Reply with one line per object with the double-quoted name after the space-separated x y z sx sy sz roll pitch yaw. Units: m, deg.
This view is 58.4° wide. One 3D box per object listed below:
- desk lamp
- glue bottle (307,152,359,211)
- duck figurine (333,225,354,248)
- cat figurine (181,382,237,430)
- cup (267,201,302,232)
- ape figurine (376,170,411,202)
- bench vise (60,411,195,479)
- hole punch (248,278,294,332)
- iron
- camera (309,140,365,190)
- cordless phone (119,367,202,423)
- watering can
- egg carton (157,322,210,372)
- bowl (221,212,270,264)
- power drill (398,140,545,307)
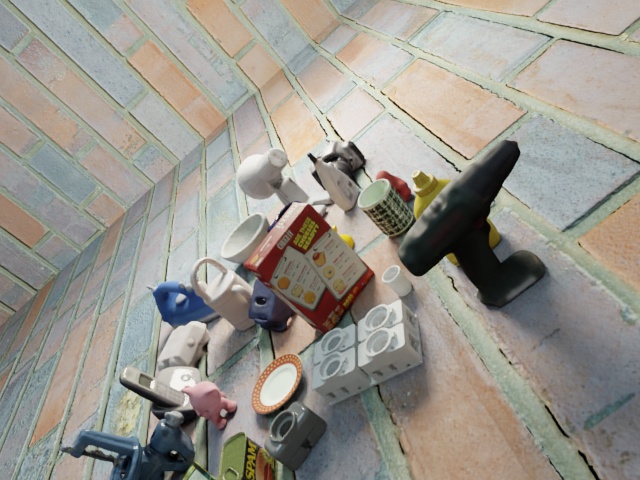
-0.097 -0.151 1.525 0.202 0.214 0.118 -7 45 51 "desk lamp"
0.027 -0.152 1.397 0.037 0.173 0.078 -19 36 40 "glue bottle"
0.012 0.005 1.291 0.104 0.086 0.077 -31 30 25 "duck figurine"
-0.232 0.319 1.150 0.127 0.118 0.067 2 52 55 "cat figurine"
-0.064 -0.029 1.437 0.117 0.095 0.091 -35 28 18 "cup"
0.154 -0.114 1.252 0.077 0.092 0.076 -21 35 39 "ape figurine"
-0.369 0.402 1.110 0.121 0.220 0.208 2 52 56 "bench vise"
-0.112 0.141 1.265 0.108 0.091 0.101 -4 47 53 "hole punch"
-0.364 0.154 1.548 0.257 0.142 0.119 -14 40 46 "iron"
0.033 -0.190 1.523 0.143 0.101 0.137 -28 31 30 "camera"
-0.349 0.310 1.252 0.094 0.185 0.147 -40 27 9 "cordless phone"
-0.231 0.122 1.346 0.172 0.194 0.101 -27 32 32 "watering can"
-0.336 0.274 1.417 0.107 0.069 0.150 -23 33 36 "egg carton"
-0.191 0.008 1.587 0.167 0.075 0.167 -33 28 21 "bowl"
0.239 -0.007 0.846 0.229 0.209 0.075 -40 27 9 "power drill"
